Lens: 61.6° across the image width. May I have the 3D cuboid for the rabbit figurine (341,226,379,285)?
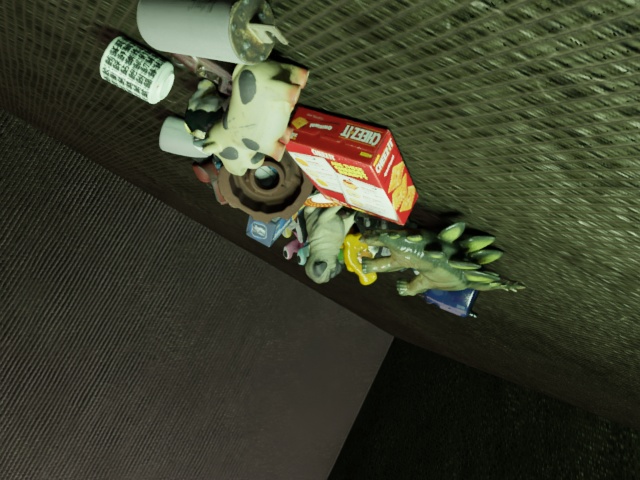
[{"bbox_3d":[0.093,0.023,1.349,0.162,0.122,0.173,31,-172,-3],"label":"rabbit figurine"}]

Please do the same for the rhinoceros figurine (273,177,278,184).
[{"bbox_3d":[-0.137,-0.121,1.317,0.112,0.073,0.190,31,170,-11],"label":"rhinoceros figurine"}]

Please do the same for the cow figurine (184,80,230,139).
[{"bbox_3d":[-0.152,-0.202,0.893,0.168,0.098,0.068,21,161,32],"label":"cow figurine"}]

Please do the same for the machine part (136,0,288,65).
[{"bbox_3d":[-0.138,-0.257,0.641,0.244,0.079,0.079,22,168,34],"label":"machine part"}]

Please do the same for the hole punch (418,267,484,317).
[{"bbox_3d":[0.296,0.096,1.188,0.142,0.116,0.092,23,161,22],"label":"hole punch"}]

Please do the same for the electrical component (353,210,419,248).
[{"bbox_3d":[0.146,-0.022,1.130,0.134,0.058,0.114,23,171,24],"label":"electrical component"}]

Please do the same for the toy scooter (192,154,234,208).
[{"bbox_3d":[-0.243,-0.148,1.285,0.184,0.075,0.135,25,138,54],"label":"toy scooter"}]

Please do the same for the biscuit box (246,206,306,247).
[{"bbox_3d":[-0.082,-0.067,1.127,0.059,0.203,0.062,26,127,9],"label":"biscuit box"}]

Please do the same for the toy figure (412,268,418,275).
[{"bbox_3d":[0.229,0.047,1.266,0.154,0.058,0.064,34,129,-26],"label":"toy figure"}]

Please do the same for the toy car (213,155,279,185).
[{"bbox_3d":[-0.139,-0.137,1.074,0.162,0.103,0.109,-7,151,32],"label":"toy car"}]

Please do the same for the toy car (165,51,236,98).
[{"bbox_3d":[-0.141,-0.244,0.790,0.202,0.053,0.089,31,166,-13],"label":"toy car"}]

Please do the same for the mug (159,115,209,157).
[{"bbox_3d":[-0.296,-0.221,1.216,0.107,0.081,0.109,18,162,3],"label":"mug"}]

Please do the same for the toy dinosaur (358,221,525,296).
[{"bbox_3d":[0.231,0.046,0.999,0.199,0.105,0.471,-9,162,39],"label":"toy dinosaur"}]

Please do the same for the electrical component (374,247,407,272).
[{"bbox_3d":[0.188,0.031,1.203,0.119,0.074,0.048,27,-161,22],"label":"electrical component"}]

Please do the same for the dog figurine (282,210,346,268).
[{"bbox_3d":[0.012,-0.011,1.434,0.219,0.191,0.109,-7,-171,-35],"label":"dog figurine"}]

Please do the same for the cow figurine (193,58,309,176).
[{"bbox_3d":[-0.100,-0.165,0.746,0.127,0.085,0.194,23,138,-2],"label":"cow figurine"}]

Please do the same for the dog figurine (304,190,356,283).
[{"bbox_3d":[-0.004,-0.005,1.223,0.121,0.190,0.172,33,170,-26],"label":"dog figurine"}]

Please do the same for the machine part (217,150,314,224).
[{"bbox_3d":[-0.096,-0.119,0.988,0.179,0.179,0.056,30,-155,-15],"label":"machine part"}]

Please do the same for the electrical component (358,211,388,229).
[{"bbox_3d":[0.107,-0.062,1.045,0.063,0.021,0.093,9,132,18],"label":"electrical component"}]
